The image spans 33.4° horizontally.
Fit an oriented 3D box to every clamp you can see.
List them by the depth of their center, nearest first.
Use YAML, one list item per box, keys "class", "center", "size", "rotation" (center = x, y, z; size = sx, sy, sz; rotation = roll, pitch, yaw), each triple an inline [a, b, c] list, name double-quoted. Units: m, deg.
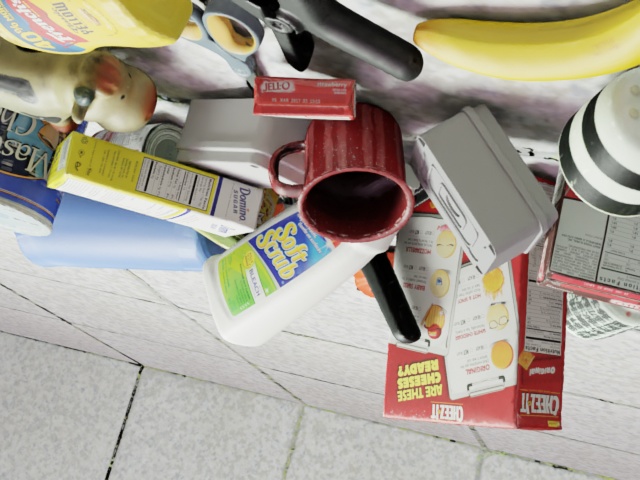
- class: "clamp"
  center: [-0.008, -0.151, 0.697]
  size: [0.120, 0.039, 0.171]
  rotation: [9, 166, 33]
- class: "clamp"
  center: [0.045, 0.001, 1.007]
  size: [0.036, 0.164, 0.210]
  rotation: [9, -178, -36]

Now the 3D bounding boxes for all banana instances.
- class: "banana"
  center: [0.146, -0.126, 0.650]
  size: [0.198, 0.037, 0.069]
  rotation: [-5, 134, 48]

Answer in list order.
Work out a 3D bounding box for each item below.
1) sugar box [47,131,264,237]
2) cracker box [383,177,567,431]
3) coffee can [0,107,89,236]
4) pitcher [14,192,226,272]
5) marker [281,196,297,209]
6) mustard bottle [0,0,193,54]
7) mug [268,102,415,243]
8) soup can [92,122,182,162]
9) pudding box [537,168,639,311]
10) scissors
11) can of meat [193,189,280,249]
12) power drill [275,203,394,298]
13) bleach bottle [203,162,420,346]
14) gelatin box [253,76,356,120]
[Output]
- class: "sugar box"
  center: [-0.148, -0.047, 0.956]
  size: [0.176, 0.048, 0.093]
  rotation: [14, 172, -21]
- class: "cracker box"
  center: [0.140, 0.058, 0.957]
  size: [0.072, 0.214, 0.164]
  rotation: [10, 170, -37]
- class: "coffee can"
  center: [-0.280, -0.087, 1.004]
  size: [0.103, 0.140, 0.103]
  rotation: [15, 165, 4]
- class: "pitcher"
  center: [-0.204, -0.030, 1.189]
  size: [0.243, 0.149, 0.145]
  rotation: [5, 146, 25]
- class: "marker"
  center: [-0.031, -0.053, 1.025]
  size: [0.020, 0.020, 0.121]
  rotation: [10, 142, 19]
- class: "mustard bottle"
  center: [-0.186, -0.174, 0.760]
  size: [0.192, 0.058, 0.096]
  rotation: [3, 152, 40]
- class: "mug"
  center: [0.016, -0.057, 0.868]
  size: [0.117, 0.081, 0.093]
  rotation: [-1, 141, 0]
- class: "soup can"
  center: [-0.181, -0.081, 1.067]
  size: [0.102, 0.068, 0.068]
  rotation: [0, 158, 44]
- class: "pudding box"
  center: [0.225, -0.008, 0.830]
  size: [0.090, 0.113, 0.039]
  rotation: [15, 162, 3]
- class: "scissors"
  center: [-0.079, -0.146, 0.833]
  size: [0.096, 0.016, 0.202]
  rotation: [19, 169, 3]
- class: "can of meat"
  center: [-0.086, -0.041, 1.080]
  size: [0.058, 0.084, 0.102]
  rotation: [5, 162, 33]
- class: "power drill"
  center: [0.040, 0.008, 1.183]
  size: [0.187, 0.057, 0.185]
  rotation: [31, 163, -36]
- class: "bleach bottle"
  center: [-0.007, 0.001, 0.989]
  size: [0.067, 0.102, 0.251]
  rotation: [12, 140, -42]
- class: "gelatin box"
  center: [-0.010, -0.107, 0.800]
  size: [0.073, 0.030, 0.089]
  rotation: [3, -175, 3]
